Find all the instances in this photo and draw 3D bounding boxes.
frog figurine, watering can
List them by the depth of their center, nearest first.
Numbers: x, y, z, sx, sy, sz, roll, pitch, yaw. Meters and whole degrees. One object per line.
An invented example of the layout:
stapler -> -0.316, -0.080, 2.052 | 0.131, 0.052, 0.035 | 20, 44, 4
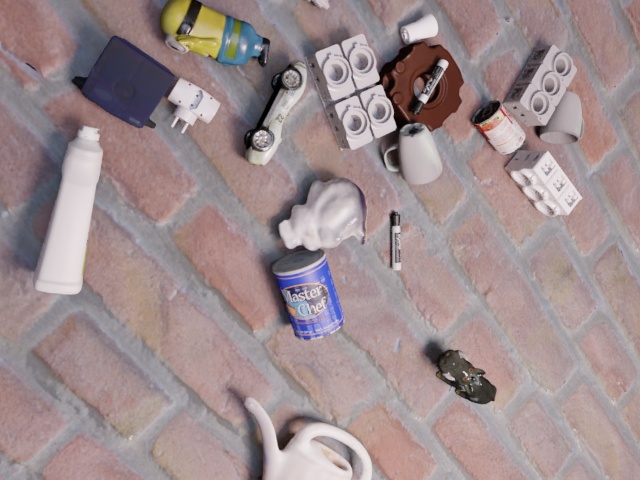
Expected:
frog figurine -> 0.003, -0.048, 0.948 | 0.160, 0.120, 0.140 | -5, 68, -12
watering can -> -0.054, 0.446, 0.996 | 0.344, 0.104, 0.225 | 34, 86, -22
